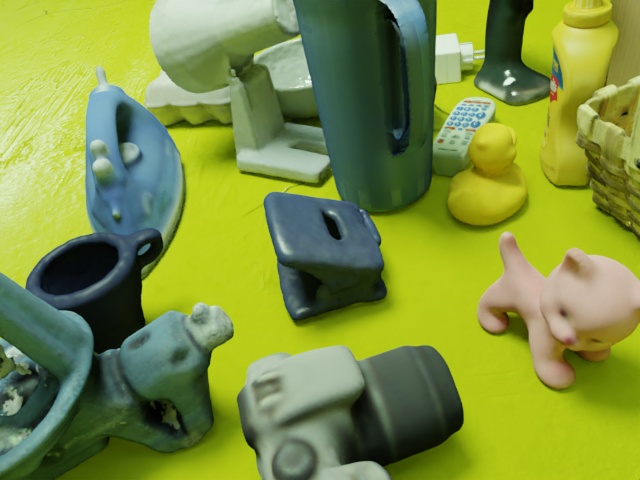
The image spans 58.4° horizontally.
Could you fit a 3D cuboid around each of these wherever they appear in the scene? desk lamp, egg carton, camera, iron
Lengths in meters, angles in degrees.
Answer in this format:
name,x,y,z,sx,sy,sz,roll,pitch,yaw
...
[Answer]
name,x,y,z,sx,sy,sz,roll,pitch,yaw
desk lamp,-0.078,-0.193,0.675,0.202,0.214,0.118,13,46,27
egg carton,-0.177,-0.218,0.841,0.150,0.069,0.107,0,41,14
camera,0.025,0.122,0.365,0.137,0.101,0.143,-18,40,-7
iron,-0.225,-0.088,0.642,0.118,0.142,0.257,-17,40,-6

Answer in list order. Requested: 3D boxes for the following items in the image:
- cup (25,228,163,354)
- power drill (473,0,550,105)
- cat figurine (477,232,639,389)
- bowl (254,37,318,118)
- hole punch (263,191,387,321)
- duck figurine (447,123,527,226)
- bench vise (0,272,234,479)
name,x,y,z,sx,sy,sz,roll,pitch,yaw
cup,-0.182,0.048,0.507,0.118,0.095,0.091,-35,45,-25
power drill,0.247,-0.283,0.706,0.076,0.209,0.229,-24,41,-14
cat figurine,0.175,0.040,0.413,0.067,0.118,0.127,-27,42,-18
bowl,-0.019,-0.217,0.798,0.167,0.075,0.167,-7,40,6
hole punch,0.005,0.002,0.520,0.101,0.091,0.108,-15,40,-4
duck figurine,0.168,-0.072,0.572,0.077,0.086,0.105,21,49,33
bench vise,-0.174,0.068,0.383,0.208,0.220,0.121,-32,44,-23
